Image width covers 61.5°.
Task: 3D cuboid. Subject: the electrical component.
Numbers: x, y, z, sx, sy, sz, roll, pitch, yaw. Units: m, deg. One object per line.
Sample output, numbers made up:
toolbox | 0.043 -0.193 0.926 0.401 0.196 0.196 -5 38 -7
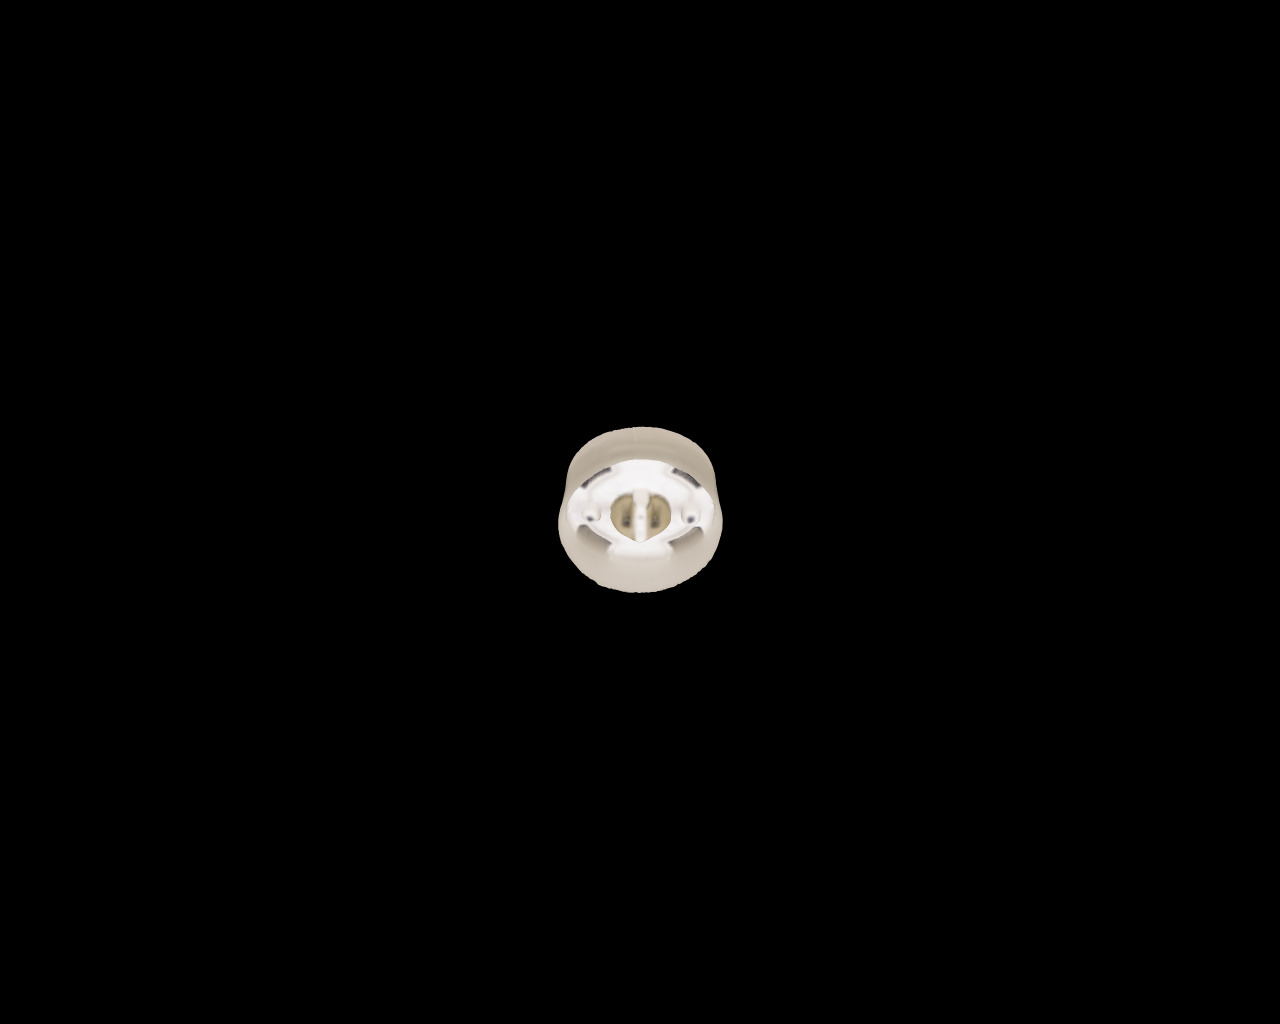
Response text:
electrical component | 0.001 -0.003 0.650 0.099 0.064 0.099 0 -40 0
